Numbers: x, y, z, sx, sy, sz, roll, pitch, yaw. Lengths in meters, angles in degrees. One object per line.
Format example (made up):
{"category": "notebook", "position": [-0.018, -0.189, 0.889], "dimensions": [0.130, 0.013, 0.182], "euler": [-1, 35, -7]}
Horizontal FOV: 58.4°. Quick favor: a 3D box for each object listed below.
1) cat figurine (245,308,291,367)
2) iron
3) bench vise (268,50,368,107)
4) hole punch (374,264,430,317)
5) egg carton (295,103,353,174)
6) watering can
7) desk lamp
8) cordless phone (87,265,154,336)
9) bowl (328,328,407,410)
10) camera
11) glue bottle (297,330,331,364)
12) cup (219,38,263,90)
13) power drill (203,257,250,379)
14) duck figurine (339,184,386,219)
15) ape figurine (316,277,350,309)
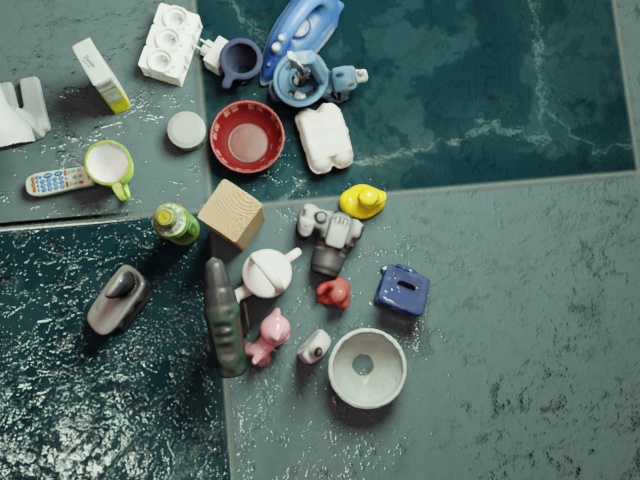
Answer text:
{"category": "cat figurine", "position": [-0.105, 0.205, 1.190], "dimensions": [0.067, 0.117, 0.128], "euler": [34, 83, 0]}
{"category": "iron", "position": [-0.052, -0.457, 1.241], "dimensions": [0.118, 0.141, 0.258], "euler": [35, 83, -1]}
{"category": "bench vise", "position": [-0.006, -0.357, 1.196], "dimensions": [0.207, 0.219, 0.121], "euler": [-23, 87, -6]}
{"category": "hole punch", "position": [0.177, 0.106, 1.235], "dimensions": [0.108, 0.091, 0.101], "euler": [21, 84, -2]}
{"category": "egg carton", "position": [0.011, -0.224, 1.262], "dimensions": [0.107, 0.069, 0.150], "euler": [-17, 86, -6]}
{"category": "watering can", "position": [-0.112, 0.075, 1.163], "dimensions": [0.101, 0.194, 0.173], "euler": [32, 83, -1]}
{"category": "desk lamp", "position": [-0.633, -0.254, 1.141], "dimensions": [0.118, 0.213, 0.203], "euler": [-15, 86, -5]}
{"category": "cordless phone", "position": [-0.414, 0.121, 1.139], "dimensions": [0.094, 0.185, 0.148], "euler": [32, 83, -1]}
{"category": "bowl", "position": [0.097, 0.270, 1.222], "dimensions": [0.167, 0.074, 0.167], "euler": [0, 85, -4]}
{"category": "camera", "position": [0.011, 0.004, 1.226], "dimensions": [0.143, 0.100, 0.137], "euler": [17, 84, -3]}
{"category": "glue bottle", "position": [-0.009, 0.223, 1.168], "dimensions": [0.078, 0.173, 0.037], "euler": [-45, 89, -7]}
{"category": "cup", "position": [-0.175, -0.367, 1.247], "dimensions": [0.091, 0.095, 0.118], "euler": [29, 83, -1]}
{"category": "power drill", "position": [-0.188, 0.153, 1.143], "dimensions": [0.075, 0.208, 0.230], "euler": [-10, 86, -5]}
{"category": "duck figurine", "position": [0.096, -0.088, 1.248], "dimensions": [0.104, 0.086, 0.077], "euler": [-6, 85, -5]}
{"category": "ape figurine", "position": [0.035, 0.115, 1.222], "dimensions": [0.076, 0.092, 0.078], "euler": [-40, 89, -7]}
